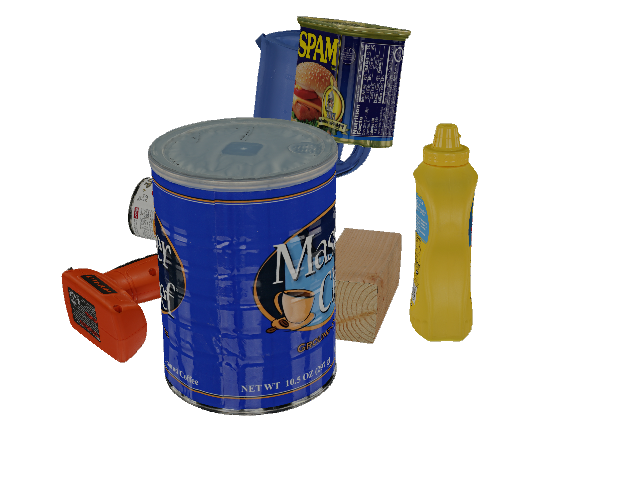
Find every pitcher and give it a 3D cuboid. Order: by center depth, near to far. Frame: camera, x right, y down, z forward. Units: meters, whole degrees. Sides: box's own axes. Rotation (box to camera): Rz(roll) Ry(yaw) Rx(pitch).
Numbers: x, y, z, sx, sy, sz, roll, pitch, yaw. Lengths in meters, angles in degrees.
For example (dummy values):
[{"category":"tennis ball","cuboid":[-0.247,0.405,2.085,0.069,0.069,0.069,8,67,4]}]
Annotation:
[{"category":"pitcher","cuboid":[-0.018,-0.135,1.347,0.144,0.243,0.149,4,23,-16]}]

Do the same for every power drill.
[{"category":"power drill","cuboid":[-0.111,0.040,0.920,0.187,0.057,0.185,-21,29,-35]}]

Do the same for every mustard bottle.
[{"category":"mustard bottle","cuboid":[0.112,-0.011,0.972,0.058,0.192,0.096,0,19,2]}]

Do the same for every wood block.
[{"category":"wood block","cuboid":[0.055,0.060,1.529,0.091,0.090,0.206,6,21,11]}]

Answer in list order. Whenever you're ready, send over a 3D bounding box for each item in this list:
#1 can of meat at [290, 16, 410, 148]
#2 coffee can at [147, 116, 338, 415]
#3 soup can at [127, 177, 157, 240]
[{"category":"can of meat","cuboid":[0.018,-0.117,0.784,0.057,0.084,0.102,-1,15,-25]},{"category":"coffee can","cuboid":[-0.041,0.012,0.605,0.103,0.140,0.103,0,24,0]},{"category":"soup can","cuboid":[-0.147,-0.026,1.151,0.102,0.068,0.068,12,3,15]}]
